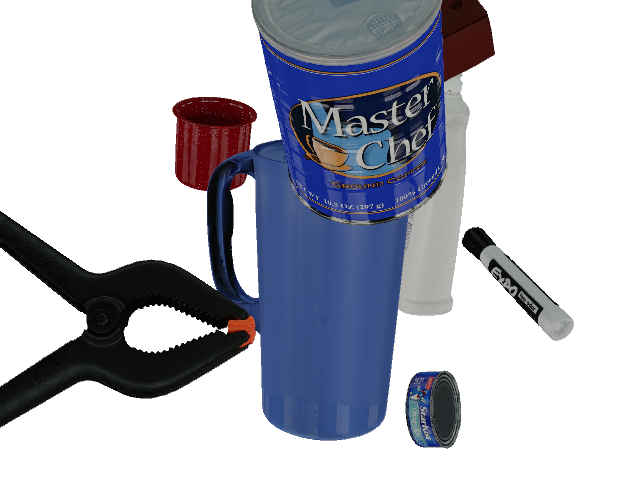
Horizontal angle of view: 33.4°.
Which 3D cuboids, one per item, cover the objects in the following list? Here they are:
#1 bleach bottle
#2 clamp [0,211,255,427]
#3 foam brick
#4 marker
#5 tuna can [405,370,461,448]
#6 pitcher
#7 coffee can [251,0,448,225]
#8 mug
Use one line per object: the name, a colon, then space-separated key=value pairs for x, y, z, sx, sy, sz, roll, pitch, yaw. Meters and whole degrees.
bleach bottle: x=0.117 y=-0.053 z=1.133 sx=0.068 sy=0.251 sz=0.103 roll=0 pitch=23 yaw=-22
clamp: x=-0.150 y=0.048 z=0.719 sx=0.210 sy=0.164 sz=0.036 roll=-5 pitch=-19 yaw=-4
foam brick: x=0.089 y=-0.160 z=0.833 sx=0.078 sy=0.053 sz=0.051 roll=-28 pitch=-33 yaw=-1
marker: x=0.133 y=0.026 z=0.737 sx=0.020 sy=0.020 sz=0.121 roll=0 pitch=31 yaw=-27
tuna can: x=0.127 y=0.189 z=1.196 sx=0.034 sy=0.086 sz=0.086 roll=-5 pitch=-2 yaw=28
pitcher: x=-0.004 y=0.036 z=0.895 sx=0.144 sy=0.243 sz=0.149 roll=-8 pitch=18 yaw=-33
coffee can: x=0.022 y=-0.091 z=0.622 sx=0.103 sy=0.102 sz=0.140 roll=0 pitch=-37 yaw=9
mug: x=-0.118 y=-0.111 z=1.199 sx=0.093 sy=0.081 sz=0.117 roll=10 pitch=27 yaw=6
